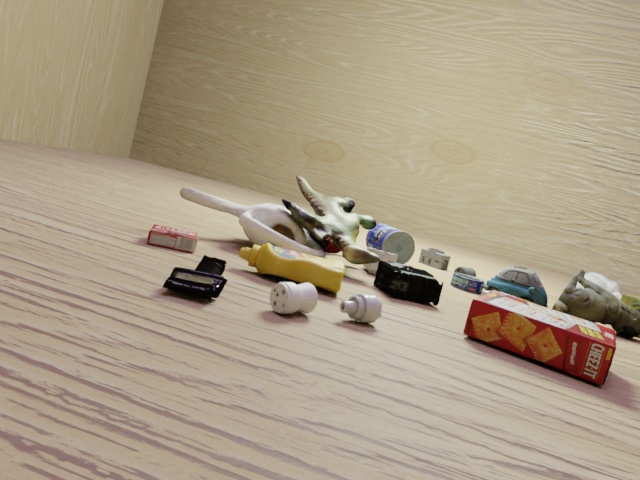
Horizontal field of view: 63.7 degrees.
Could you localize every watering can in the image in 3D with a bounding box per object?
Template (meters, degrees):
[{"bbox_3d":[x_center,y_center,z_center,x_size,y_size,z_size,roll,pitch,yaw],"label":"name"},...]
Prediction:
[{"bbox_3d":[-0.143,-0.046,1.205,0.347,0.103,0.225,27,8,-1],"label":"watering can"}]

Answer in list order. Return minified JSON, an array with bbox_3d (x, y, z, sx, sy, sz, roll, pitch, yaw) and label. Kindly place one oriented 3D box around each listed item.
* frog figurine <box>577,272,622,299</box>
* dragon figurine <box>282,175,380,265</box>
[{"bbox_3d":[0.797,0.167,1.481,0.137,0.122,0.161,-18,12,9],"label":"frog figurine"},{"bbox_3d":[0.004,-0.063,1.243,0.416,0.121,0.241,43,13,31],"label":"dragon figurine"}]
